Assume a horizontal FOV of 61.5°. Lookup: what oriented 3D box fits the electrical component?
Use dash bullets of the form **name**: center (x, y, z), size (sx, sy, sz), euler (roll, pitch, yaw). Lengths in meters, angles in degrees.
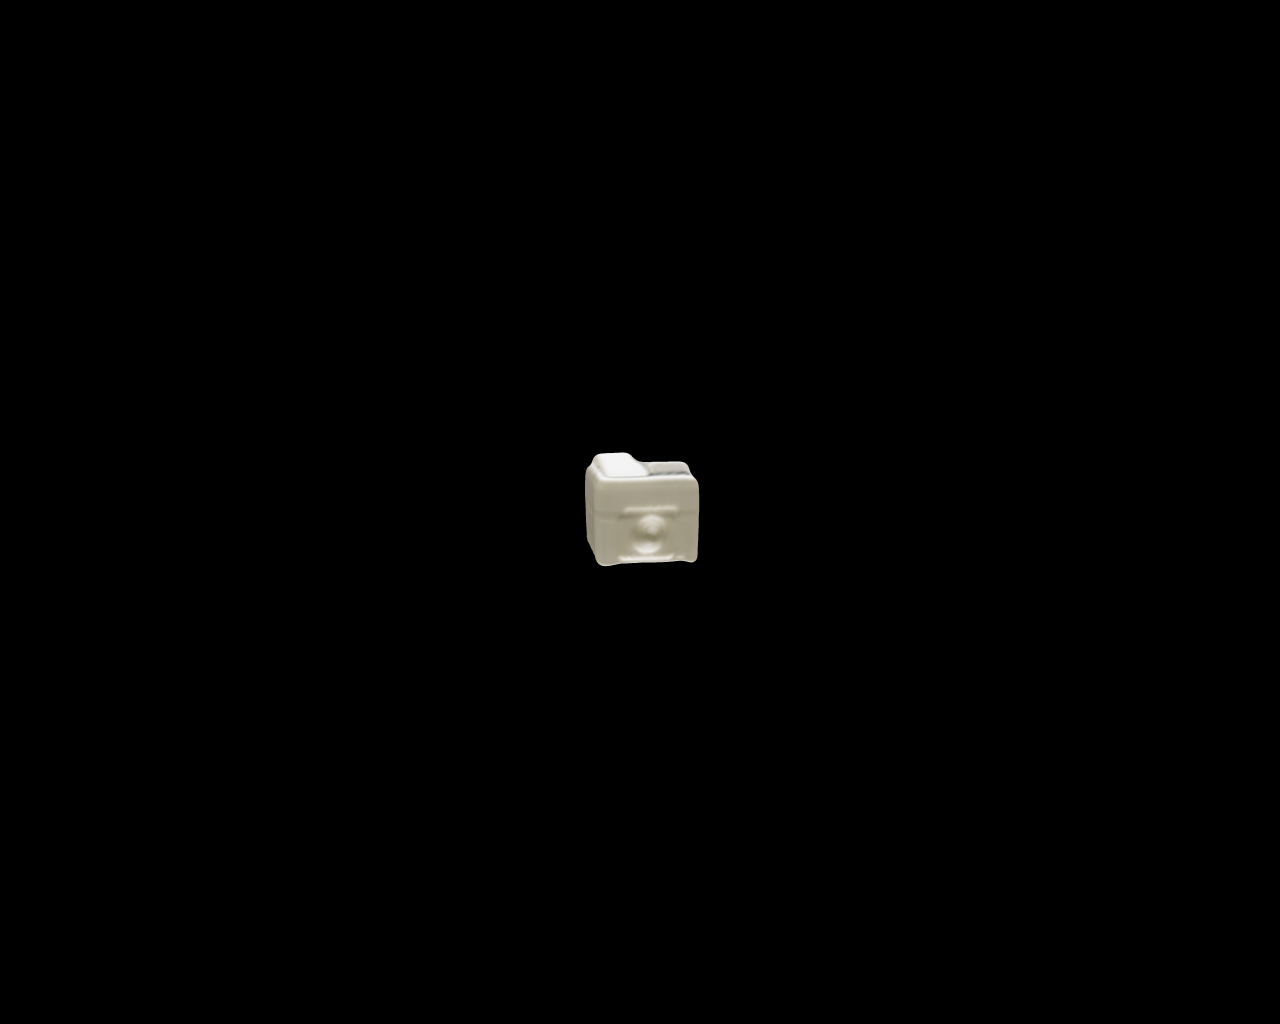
- **electrical component**: center (0.001, -0.003, 0.650), size (0.062, 0.061, 0.096), euler (-1, 9, -7)
